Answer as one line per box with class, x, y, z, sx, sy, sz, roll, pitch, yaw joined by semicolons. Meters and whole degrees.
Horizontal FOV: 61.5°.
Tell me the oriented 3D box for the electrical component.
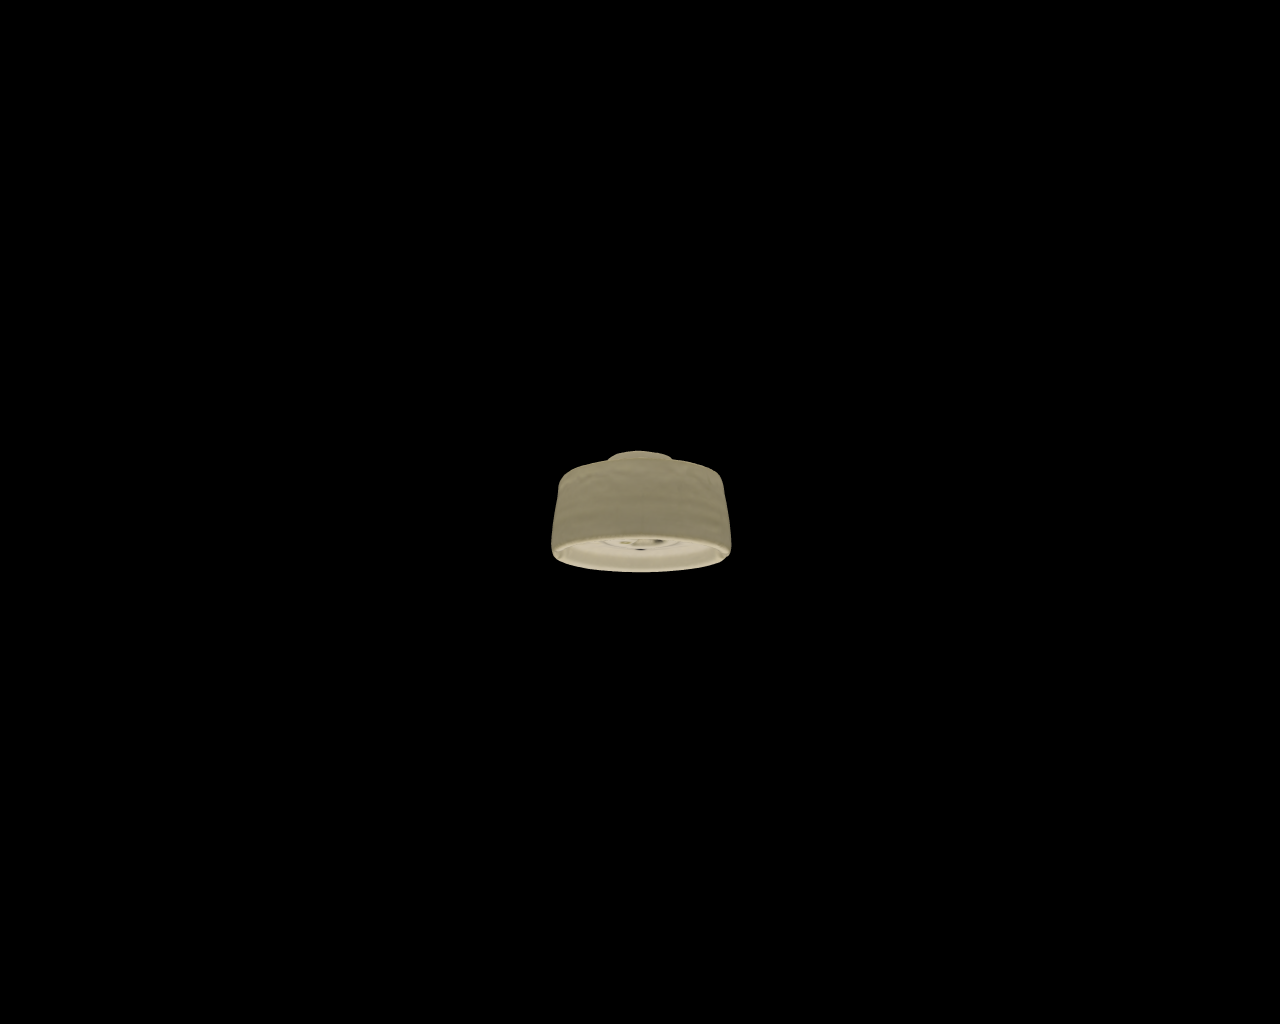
electrical component;0.001;-0.003;0.650;0.108;0.060;0.108;0;-14;0
